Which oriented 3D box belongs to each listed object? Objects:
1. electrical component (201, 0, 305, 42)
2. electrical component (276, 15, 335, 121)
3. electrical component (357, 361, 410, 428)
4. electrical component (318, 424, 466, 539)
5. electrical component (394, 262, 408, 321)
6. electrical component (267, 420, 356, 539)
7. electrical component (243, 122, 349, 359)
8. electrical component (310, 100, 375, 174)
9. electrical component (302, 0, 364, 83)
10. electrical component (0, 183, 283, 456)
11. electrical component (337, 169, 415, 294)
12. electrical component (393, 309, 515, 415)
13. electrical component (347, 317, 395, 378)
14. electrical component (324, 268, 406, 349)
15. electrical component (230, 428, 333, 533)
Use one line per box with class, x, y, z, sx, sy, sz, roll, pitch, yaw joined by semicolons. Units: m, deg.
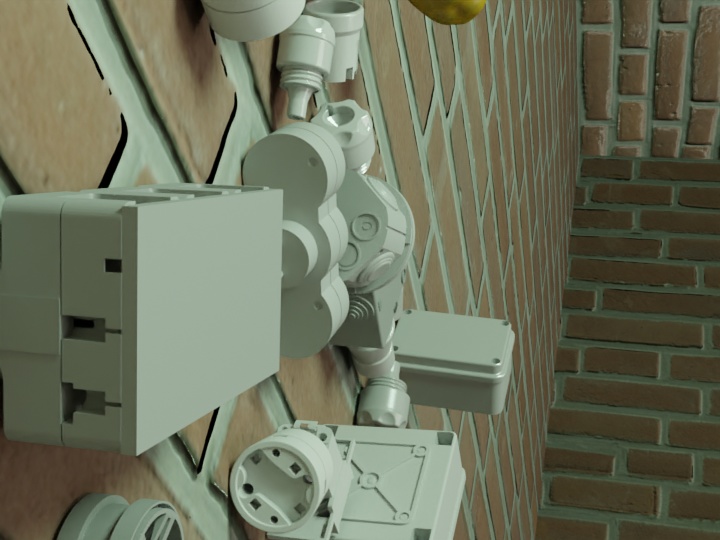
electrical component;-0.046;-0.172;0.577;0.073;0.052;0.138;73;25;-53
electrical component;-0.035;-0.123;0.663;0.035;0.035;0.061;29;69;-74
electrical component;0.022;0.107;0.915;0.043;0.043;0.062;68;29;-59
electrical component;0.012;0.168;0.768;0.108;0.109;0.056;-69;154;-49
electrical component;0.019;0.011;0.887;0.044;0.044;0.065;-62;157;-57
electrical component;-0.035;0.138;0.716;0.063;0.042;0.081;73;24;-44
electrical component;-0.042;-0.012;0.631;0.073;0.052;0.138;-50;141;-66
electrical component;-0.011;-0.083;0.748;0.062;0.043;0.043;79;20;-47
electrical component;-0.018;-0.152;0.713;0.040;0.040;0.046;-61;157;-58
electrical component;-0.087;0.012;0.449;0.150;0.062;0.089;-23;116;-73
electrical component;-0.008;-0.026;0.703;0.051;0.080;0.080;18;76;-69
electrical component;0.085;0.084;1.011;0.078;0.113;0.057;-65;157;-53
electrical component;0.008;0.059;0.860;0.065;0.044;0.044;78;21;-59
electrical component;0.000;0.000;0.796;0.099;0.048;0.099;-71;158;-45
electrical component;-0.045;0.125;0.650;0.047;0.055;0.055;-19;112;-78
